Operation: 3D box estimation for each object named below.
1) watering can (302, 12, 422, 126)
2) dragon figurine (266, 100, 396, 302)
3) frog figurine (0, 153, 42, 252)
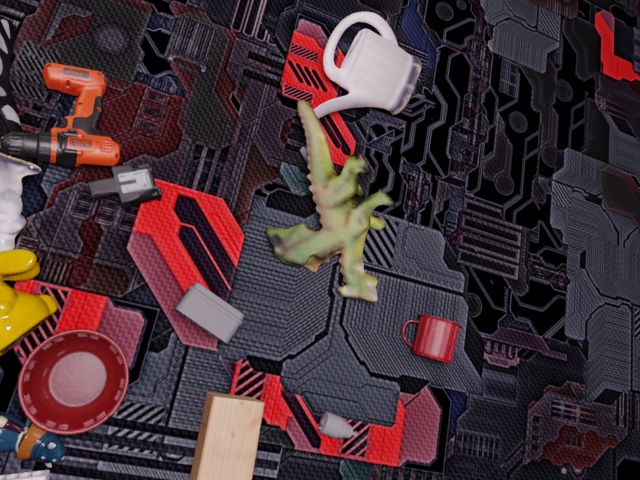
[{"bbox_3d":[0.100,-0.350,1.142,0.223,0.103,0.353,25,70,-12],"label":"watering can"},{"bbox_3d":[0.003,-0.052,1.032,0.245,0.121,0.408,-40,97,-15],"label":"dragon figurine"},{"bbox_3d":[-0.537,-0.063,0.834,0.138,0.121,0.161,14,80,17],"label":"frog figurine"}]
